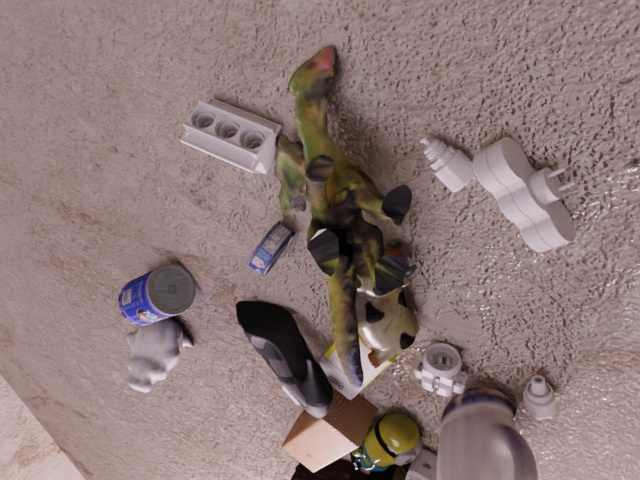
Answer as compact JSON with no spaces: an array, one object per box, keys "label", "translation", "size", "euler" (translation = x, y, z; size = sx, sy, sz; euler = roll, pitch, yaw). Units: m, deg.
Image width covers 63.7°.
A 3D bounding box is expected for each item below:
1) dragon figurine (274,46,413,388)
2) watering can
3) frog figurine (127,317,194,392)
[{"label":"dragon figurine","translation":[0.002,-0.034,0.667],"size":[0.247,0.122,0.402],"euler":[-132,39,-56]},{"label":"watering can","translation":[0.217,0.367,0.783],"size":[0.104,0.230,0.339],"euler":[21,136,-5]},{"label":"frog figurine","translation":[-0.375,0.246,1.144],"size":[0.138,0.162,0.120],"euler":[26,133,15]}]
